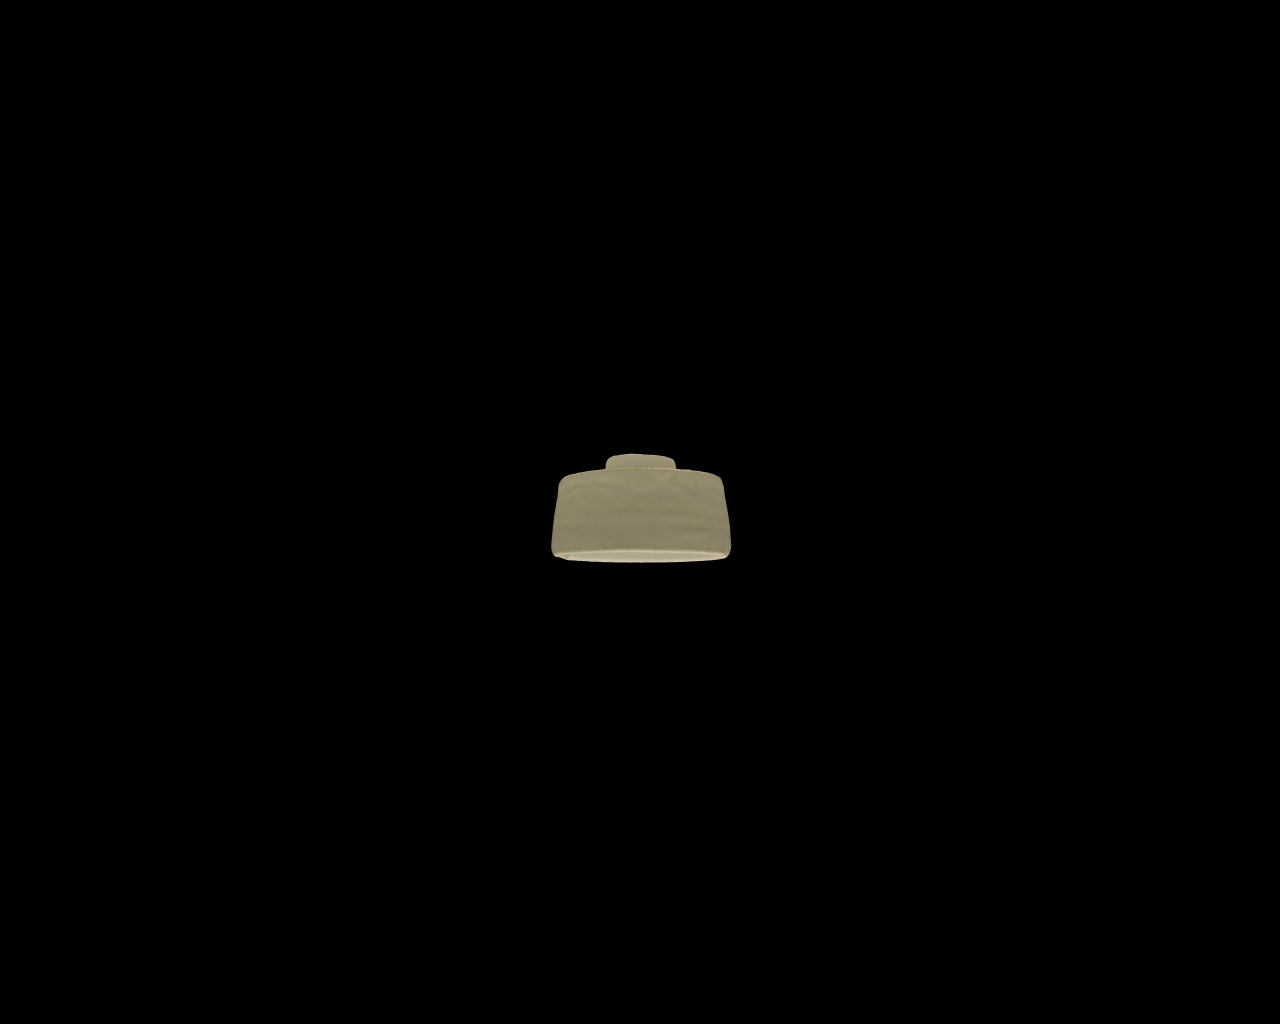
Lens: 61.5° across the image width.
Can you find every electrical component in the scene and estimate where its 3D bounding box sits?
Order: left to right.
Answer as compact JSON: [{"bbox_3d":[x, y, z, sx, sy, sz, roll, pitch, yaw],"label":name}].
[{"bbox_3d":[0.001,-0.003,0.650,0.108,0.060,0.108,0,-6,0],"label":"electrical component"}]
